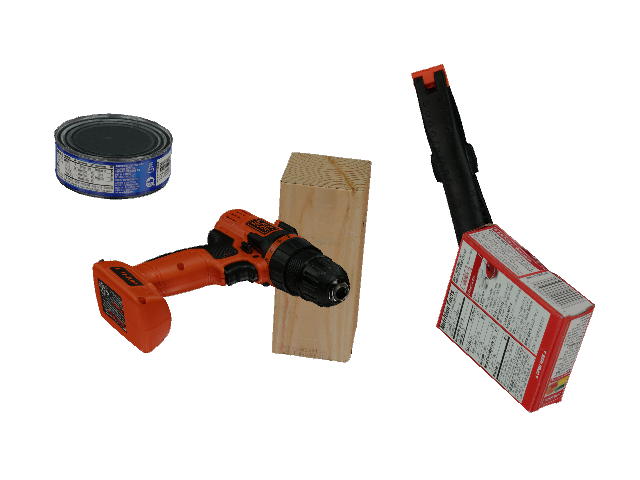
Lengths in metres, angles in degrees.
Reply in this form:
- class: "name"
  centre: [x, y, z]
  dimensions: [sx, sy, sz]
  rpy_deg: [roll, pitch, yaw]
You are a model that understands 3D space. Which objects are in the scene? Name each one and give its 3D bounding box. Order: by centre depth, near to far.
- class: "gelatin box"
  centre: [0.112, 0.044, 0.627]
  dimensions: [0.030, 0.073, 0.089]
  rpy_deg: [-15, 41, -31]
- class: "tuna can"
  centre: [-0.153, -0.063, 0.789]
  dimensions: [0.086, 0.034, 0.086]
  rpy_deg: [5, 27, -3]
- class: "clamp"
  centre: [0.112, -0.055, 0.873]
  dimensions: [0.039, 0.171, 0.120]
  rpy_deg: [-20, 21, 9]
- class: "power drill"
  centre: [-0.090, 0.037, 0.941]
  dimensions: [0.187, 0.057, 0.185]
  rpy_deg: [-19, 27, -31]
- class: "wood block"
  centre: [0.001, 0.019, 1.170]
  dimensions: [0.090, 0.206, 0.090]
  rpy_deg: [7, 25, 5]
